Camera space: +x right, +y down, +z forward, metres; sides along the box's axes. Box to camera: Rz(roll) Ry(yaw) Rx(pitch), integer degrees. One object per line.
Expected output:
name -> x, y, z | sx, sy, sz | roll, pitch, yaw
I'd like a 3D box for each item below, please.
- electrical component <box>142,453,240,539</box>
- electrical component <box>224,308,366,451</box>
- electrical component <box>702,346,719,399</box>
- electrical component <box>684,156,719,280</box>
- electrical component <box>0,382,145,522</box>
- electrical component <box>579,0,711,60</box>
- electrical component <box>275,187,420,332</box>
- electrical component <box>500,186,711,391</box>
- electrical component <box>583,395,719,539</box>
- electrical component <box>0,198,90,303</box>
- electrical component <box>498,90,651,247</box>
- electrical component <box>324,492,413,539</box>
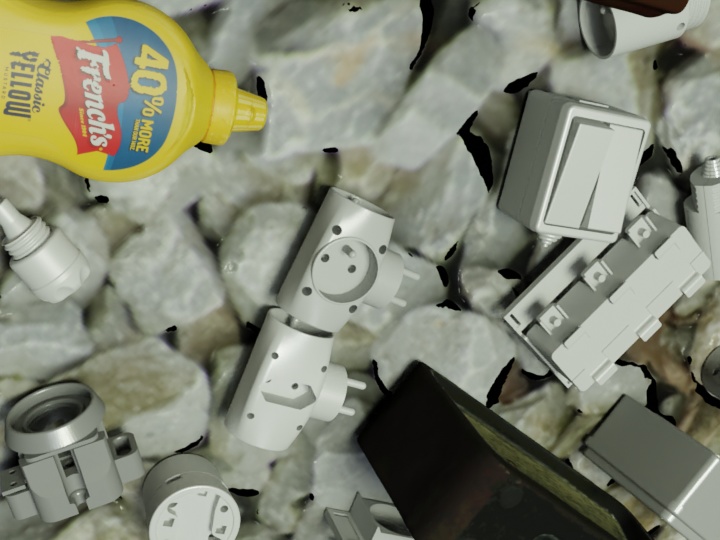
electrical component -> -0.106, 0.146, 0.665 | 0.055, 0.047, 0.055 | -7, 111, -18
electrical component -> -0.034, 0.072, 0.667 | 0.079, 0.043, 0.077 | 18, 102, -25
electrical component -> 0.302, 0.075, 0.774 | 0.079, 0.077, 0.044 | -35, 117, -6
electrical component -> 0.243, -0.039, 0.730 | 0.043, 0.043, 0.081 | -21, 115, -12
electrical component -> -0.171, 0.103, 0.621 | 0.078, 0.058, 0.057 | -18, 117, -13
electrical component -> 0.181, -0.161, 0.662 | 0.081, 0.043, 0.043 | -18, 114, -14
electrical component -> 0.000, 0.000, 0.653 | 0.079, 0.044, 0.077 | 22, 100, -26
electrical component -> 0.165, 0.017, 0.709 | 0.121, 0.063, 0.078 | -45, 117, -1
electrical component -> 0.230, 0.153, 0.759 | 0.109, 0.109, 0.056 | 39, 90, -27
electrical component -> -0.178, -0.013, 0.588 | 0.035, 0.035, 0.061 | -38, 115, -4
electrical component -> 0.133, -0.057, 0.672 | 0.062, 0.061, 0.096 | 7, 106, -22
electrical component -> 0.013, 0.192, 0.730 | 0.081, 0.042, 0.063 | 17, 104, -24
